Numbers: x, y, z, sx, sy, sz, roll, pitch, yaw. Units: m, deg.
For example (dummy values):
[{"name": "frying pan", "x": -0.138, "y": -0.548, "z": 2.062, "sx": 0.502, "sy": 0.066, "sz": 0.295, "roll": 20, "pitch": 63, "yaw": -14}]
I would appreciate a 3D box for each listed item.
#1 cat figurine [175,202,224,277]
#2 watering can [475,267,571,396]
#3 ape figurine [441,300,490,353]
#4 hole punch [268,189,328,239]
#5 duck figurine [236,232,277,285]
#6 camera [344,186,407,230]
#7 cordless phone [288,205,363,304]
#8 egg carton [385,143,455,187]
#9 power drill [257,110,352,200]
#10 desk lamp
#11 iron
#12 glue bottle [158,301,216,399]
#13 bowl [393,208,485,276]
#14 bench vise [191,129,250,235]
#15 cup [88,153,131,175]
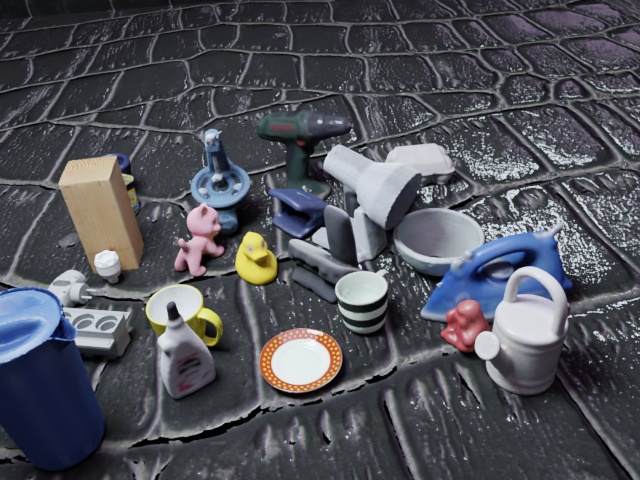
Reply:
[{"name": "cat figurine", "x": -0.235, "y": -0.013, "z": 1.109, "sx": 0.067, "sy": 0.118, "sz": 0.128, "roll": 12, "pitch": 40, "yaw": 20}, {"name": "watering can", "x": 0.296, "y": 0.127, "z": 0.816, "sx": 0.100, "sy": 0.194, "sz": 0.173, "roll": 21, "pitch": 43, "yaw": 29}, {"name": "ape figurine", "x": 0.232, "y": 0.130, "z": 0.901, "sx": 0.076, "sy": 0.092, "sz": 0.078, "roll": 3, "pitch": 38, "yaw": 9}, {"name": "hole punch", "x": -0.044, "y": -0.073, "z": 1.194, "sx": 0.101, "sy": 0.091, "sz": 0.108, "roll": -32, "pitch": 45, "yaw": -32}, {"name": "duck figurine", "x": -0.124, "y": 0.023, "z": 1.078, "sx": 0.078, "sy": 0.086, "sz": 0.104, "roll": -19, "pitch": 40, "yaw": -20}, {"name": "camera", "x": 0.124, "y": -0.090, "z": 1.195, "sx": 0.143, "sy": 0.101, "sz": 0.136, "roll": -4, "pitch": 37, "yaw": -1}, {"name": "cordless phone", "x": 0.009, "y": 0.004, "z": 1.010, "sx": 0.147, "sy": 0.185, "sz": 0.094, "roll": 24, "pitch": 45, "yaw": 31}, {"name": "egg carton", "x": 0.228, "y": -0.171, "z": 1.319, "sx": 0.150, "sy": 0.069, "sz": 0.107, "roll": -7, "pitch": 37, "yaw": -4}, {"name": "power drill", "x": -0.029, "y": -0.190, "z": 1.250, "sx": 0.228, "sy": 0.209, "sz": 0.076, "roll": 17, "pitch": 42, "yaw": 25}, {"name": "desk lamp", "x": 0.082, "y": -0.066, "z": 1.073, "sx": 0.202, "sy": 0.214, "sz": 0.118, "roll": 22, "pitch": 44, "yaw": 30}, {"name": "iron", "x": 0.292, "y": 0.052, "z": 0.959, "sx": 0.258, "sy": 0.142, "sz": 0.118, "roll": -13, "pitch": 38, "yaw": -12}, {"name": "glue bottle", "x": -0.202, "y": 0.156, "z": 0.837, "sx": 0.078, "sy": 0.173, "sz": 0.037, "roll": -27, "pitch": 43, "yaw": -28}, {"name": "bowl", "x": 0.218, "y": 0.015, "z": 1.069, "sx": 0.167, "sy": 0.075, "sz": 0.167, "roll": -2, "pitch": 37, "yaw": 2}, {"name": "bench vise", "x": -0.222, "y": -0.146, "z": 1.199, "sx": 0.122, "sy": 0.220, "sz": 0.206, "roll": -19, "pitch": 40, "yaw": -19}, {"name": "cup", "x": -0.484, "y": -0.142, "z": 1.320, "sx": 0.117, "sy": 0.095, "sz": 0.092, "roll": 18, "pitch": 42, "yaw": 26}]
